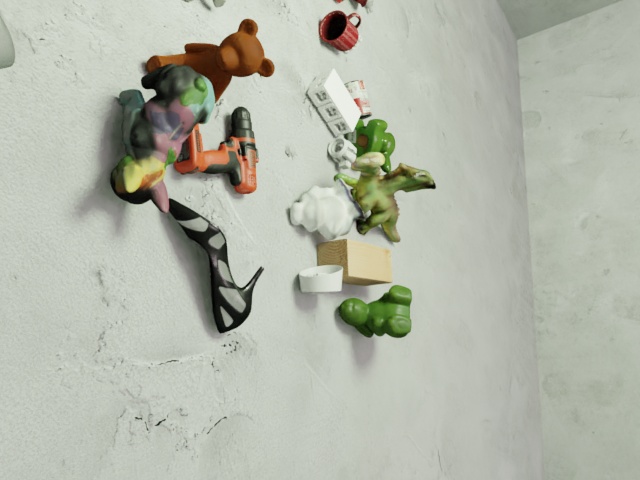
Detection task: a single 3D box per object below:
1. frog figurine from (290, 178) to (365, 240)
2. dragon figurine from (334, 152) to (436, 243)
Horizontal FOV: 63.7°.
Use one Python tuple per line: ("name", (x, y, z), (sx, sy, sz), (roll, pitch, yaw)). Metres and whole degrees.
("frog figurine", (0.004, -0.061, 1.217), (0.160, 0.122, 0.137), (-25, 95, -18))
("dragon figurine", (0.190, -0.111, 1.354), (0.405, 0.240, 0.125), (31, 51, -43))
